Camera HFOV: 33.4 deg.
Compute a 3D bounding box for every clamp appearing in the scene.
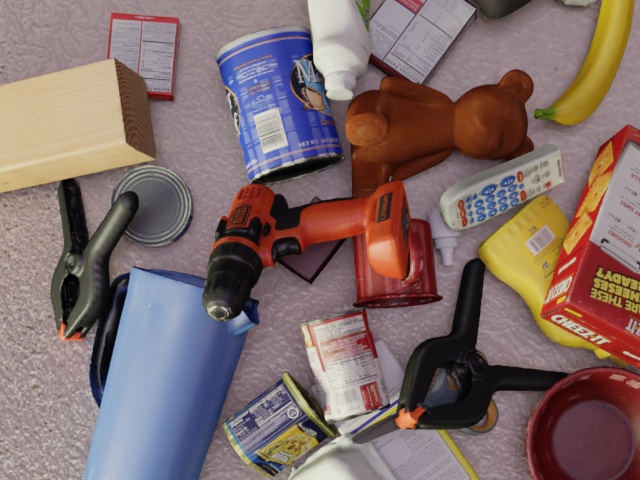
[{"bbox_3d":[0.157,0.133,1.069,0.164,0.036,0.209,47,53,1],"label":"clamp"},{"bbox_3d":[-0.249,0.016,1.111,0.120,0.039,0.171,25,98,46],"label":"clamp"}]

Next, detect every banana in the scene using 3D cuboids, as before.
[{"bbox_3d":[0.293,-0.195,1.129,0.037,0.069,0.198,21,79,39],"label":"banana"}]

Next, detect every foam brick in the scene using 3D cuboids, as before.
[{"bbox_3d":[-0.007,0.001,1.114,0.051,0.053,0.078,38,86,4],"label":"foam brick"}]

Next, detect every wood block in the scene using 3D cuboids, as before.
[{"bbox_3d":[-0.283,-0.111,1.088,0.206,0.090,0.091,-11,82,10],"label":"wood block"}]

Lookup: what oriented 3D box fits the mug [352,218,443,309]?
[{"bbox_3d":[0.079,0.022,1.084,0.093,0.117,0.081,-2,80,-12],"label":"mug"}]

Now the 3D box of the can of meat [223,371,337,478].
[{"bbox_3d":[-0.041,0.189,1.073,0.084,0.102,0.057,-37,59,-1],"label":"can of meat"}]

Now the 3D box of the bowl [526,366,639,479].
[{"bbox_3d":[0.286,0.210,1.092,0.162,0.055,0.162,0,85,0],"label":"bowl"}]

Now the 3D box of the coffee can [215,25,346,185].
[{"bbox_3d":[-0.041,-0.137,1.103,0.103,0.103,0.140,-16,85,-2],"label":"coffee can"}]

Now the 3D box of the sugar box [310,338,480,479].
[{"bbox_3d":[0.076,0.198,1.100,0.093,0.048,0.176,-34,82,-2],"label":"sugar box"}]

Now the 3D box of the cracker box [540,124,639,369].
[{"bbox_3d":[0.333,0.016,1.069,0.164,0.072,0.213,27,67,-5],"label":"cracker box"}]

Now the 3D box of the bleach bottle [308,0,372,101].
[{"bbox_3d":[0.018,-0.266,1.092,0.068,0.102,0.251,-7,71,23],"label":"bleach bottle"}]

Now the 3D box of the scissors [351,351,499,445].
[{"bbox_3d":[0.115,0.182,1.061,0.201,0.016,0.096,-36,99,-39],"label":"scissors"}]

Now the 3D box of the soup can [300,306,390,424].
[{"bbox_3d":[0.025,0.123,1.052,0.068,0.068,0.102,-15,85,-1],"label":"soup can"}]

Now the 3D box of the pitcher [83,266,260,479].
[{"bbox_3d":[-0.164,0.151,1.073,0.145,0.149,0.243,17,88,-14],"label":"pitcher"}]

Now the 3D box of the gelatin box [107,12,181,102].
[{"bbox_3d":[-0.190,-0.196,1.145,0.073,0.030,0.089,4,85,-1],"label":"gelatin box"}]

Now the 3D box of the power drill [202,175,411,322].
[{"bbox_3d":[-0.012,0.005,1.008,0.188,0.184,0.057,-4,129,14],"label":"power drill"}]

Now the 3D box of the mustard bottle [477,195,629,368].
[{"bbox_3d":[0.257,0.053,1.105,0.096,0.058,0.191,-38,86,-20],"label":"mustard bottle"}]

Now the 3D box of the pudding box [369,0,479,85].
[{"bbox_3d":[0.102,-0.225,1.143,0.090,0.039,0.113,36,88,4],"label":"pudding box"}]

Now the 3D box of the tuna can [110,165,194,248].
[{"bbox_3d":[-0.177,-0.035,1.128,0.086,0.034,0.086,0,85,0],"label":"tuna can"}]
